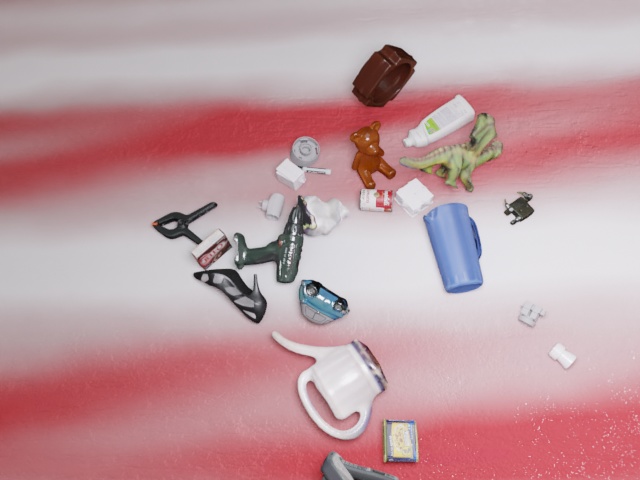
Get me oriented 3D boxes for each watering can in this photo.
[{"bbox_3d":[0.033,0.340,1.362,0.225,0.102,0.353,-30,65,-11],"label":"watering can"}]

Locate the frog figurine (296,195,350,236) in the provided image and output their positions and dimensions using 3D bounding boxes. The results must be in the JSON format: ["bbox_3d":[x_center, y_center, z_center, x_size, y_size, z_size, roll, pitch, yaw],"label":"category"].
[{"bbox_3d":[0.005,-0.080,1.597,0.160,0.120,0.140,-9,47,-39],"label":"frog figurine"}]

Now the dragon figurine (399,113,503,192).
[{"bbox_3d":[0.422,-0.278,1.540,0.124,0.409,0.239,47,116,38],"label":"dragon figurine"}]
